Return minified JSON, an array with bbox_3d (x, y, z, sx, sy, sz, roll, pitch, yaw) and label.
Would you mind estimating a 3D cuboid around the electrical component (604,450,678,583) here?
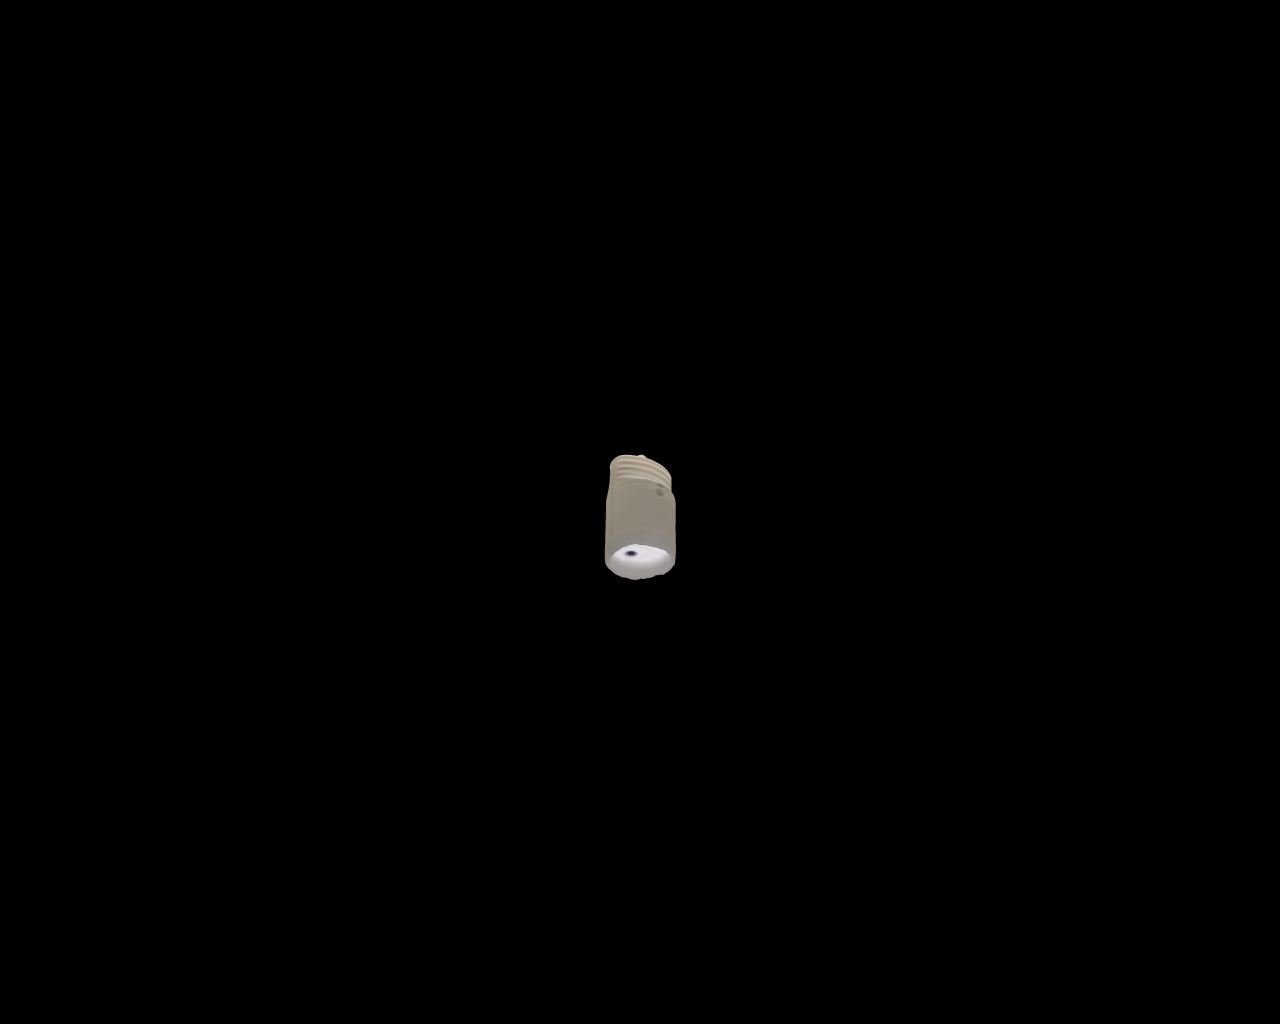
[{"bbox_3d":[0.001,-0.003,0.650,0.043,0.081,0.043,0,-33,0],"label":"electrical component"}]
